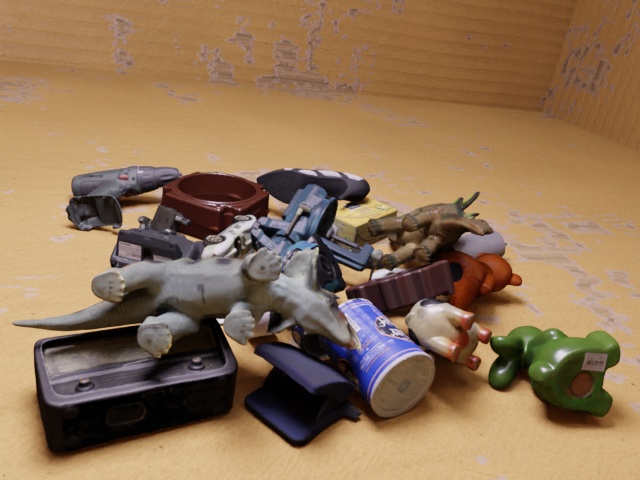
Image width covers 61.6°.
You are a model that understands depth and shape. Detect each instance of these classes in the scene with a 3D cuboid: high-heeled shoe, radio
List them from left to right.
[{"bbox_3d":[-0.225,0.170,0.668,0.229,0.073,0.131,-6,28,-28],"label":"radio"},{"bbox_3d":[-0.011,-0.134,1.245,0.249,0.086,0.145,16,28,19],"label":"high-heeled shoe"}]

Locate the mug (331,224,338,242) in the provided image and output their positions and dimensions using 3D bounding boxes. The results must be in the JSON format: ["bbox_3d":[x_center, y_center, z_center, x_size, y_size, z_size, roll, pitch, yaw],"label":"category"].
[{"bbox_3d":[-0.014,-0.030,1.133,0.107,0.109,0.081,22,13,1],"label":"mug"}]

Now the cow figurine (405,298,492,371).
[{"bbox_3d":[0.186,0.138,0.807,0.127,0.085,0.194,25,-4,35],"label":"cow figurine"}]

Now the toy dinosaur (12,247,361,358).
[{"bbox_3d":[-0.149,0.072,0.694,0.405,0.131,0.192,1,-3,3],"label":"toy dinosaur"}]

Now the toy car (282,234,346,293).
[{"bbox_3d":[-0.032,0.063,0.878,0.103,0.109,0.161,-30,0,24],"label":"toy car"}]

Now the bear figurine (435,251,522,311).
[{"bbox_3d":[0.282,0.079,1.011,0.195,0.132,0.120,10,27,-51],"label":"bear figurine"}]

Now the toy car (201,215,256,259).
[{"bbox_3d":[-0.167,0.011,1.018,0.056,0.073,0.202,12,24,14],"label":"toy car"}]

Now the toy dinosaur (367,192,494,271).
[{"bbox_3d":[0.202,-0.017,1.038,0.199,0.105,0.471,-17,5,-17],"label":"toy dinosaur"}]

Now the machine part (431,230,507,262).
[{"bbox_3d":[0.318,0.026,1.149,0.243,0.079,0.079,-13,33,-37],"label":"machine part"}]

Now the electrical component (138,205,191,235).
[{"bbox_3d":[-0.313,-0.027,1.066,0.102,0.078,0.045,30,8,28],"label":"electrical component"}]

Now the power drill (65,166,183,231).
[{"bbox_3d":[-0.423,-0.101,1.131,0.232,0.085,0.207,-4,33,1],"label":"power drill"}]

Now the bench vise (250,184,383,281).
[{"bbox_3d":[-0.003,0.003,1.013,0.241,0.128,0.224,23,50,12],"label":"bench vise"}]

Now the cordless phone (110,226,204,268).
[{"bbox_3d":[-0.280,0.017,0.991,0.147,0.088,0.184,12,14,9],"label":"cordless phone"}]

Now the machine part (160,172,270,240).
[{"bbox_3d":[-0.227,-0.079,1.177,0.202,0.087,0.201,16,26,18],"label":"machine part"}]

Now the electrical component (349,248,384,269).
[{"bbox_3d":[0.086,0.036,1.112,0.094,0.021,0.063,9,26,-2],"label":"electrical component"}]

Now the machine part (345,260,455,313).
[{"bbox_3d":[0.134,0.083,0.898,0.179,0.056,0.179,-15,-4,-1],"label":"machine part"}]

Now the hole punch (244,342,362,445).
[{"bbox_3d":[-0.023,0.182,0.699,0.142,0.092,0.116,22,24,33],"label":"hole punch"}]

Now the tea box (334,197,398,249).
[{"bbox_3d":[0.089,-0.038,1.217,0.098,0.068,0.169,25,30,30],"label":"tea box"}]

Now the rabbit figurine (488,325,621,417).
[{"bbox_3d":[0.333,0.187,0.816,0.159,0.121,0.170,-3,9,-11],"label":"rabbit figurine"}]
